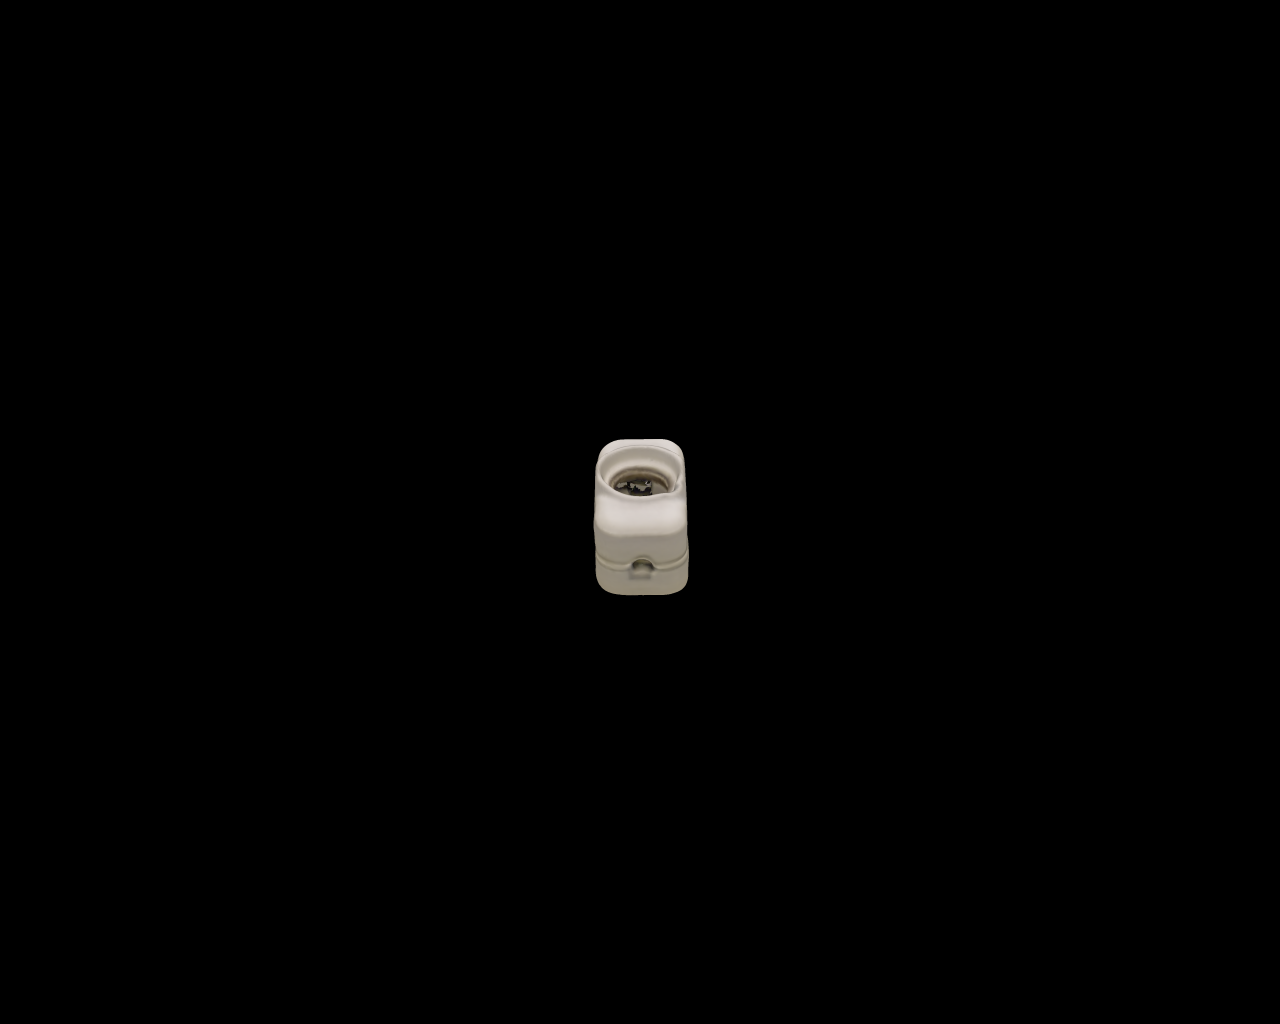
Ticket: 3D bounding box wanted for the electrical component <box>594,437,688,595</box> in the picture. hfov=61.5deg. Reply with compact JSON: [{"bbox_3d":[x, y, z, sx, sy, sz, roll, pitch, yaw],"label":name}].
[{"bbox_3d":[0.001,-0.003,0.650,0.054,0.059,0.095,0,37,0],"label":"electrical component"}]
